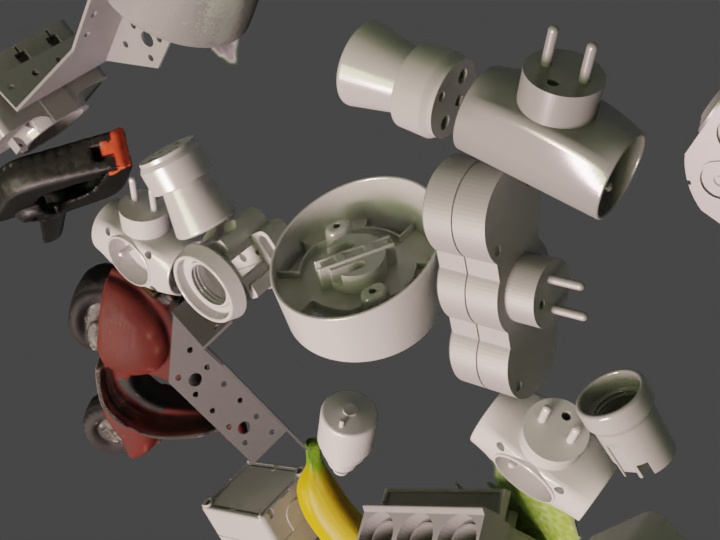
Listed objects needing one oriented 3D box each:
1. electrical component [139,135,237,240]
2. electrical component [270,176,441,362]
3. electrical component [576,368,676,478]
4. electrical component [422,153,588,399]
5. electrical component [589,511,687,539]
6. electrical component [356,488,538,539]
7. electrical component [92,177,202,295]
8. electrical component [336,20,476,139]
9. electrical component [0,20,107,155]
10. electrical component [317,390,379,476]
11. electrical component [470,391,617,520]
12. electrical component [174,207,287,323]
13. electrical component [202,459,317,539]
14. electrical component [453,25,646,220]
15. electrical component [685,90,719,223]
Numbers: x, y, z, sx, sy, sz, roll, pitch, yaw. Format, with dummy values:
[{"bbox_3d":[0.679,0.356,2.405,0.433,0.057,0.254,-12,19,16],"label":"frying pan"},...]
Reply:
[{"bbox_3d":[-0.113,-0.054,0.701,0.045,0.045,0.055,-7,117,48],"label":"electrical component"},{"bbox_3d":[0.000,0.000,0.596,0.099,0.099,0.064,23,143,30],"label":"electrical component"},{"bbox_3d":[0.143,0.082,0.572,0.040,0.040,0.046,-8,122,49],"label":"electrical component"},{"bbox_3d":[0.083,0.008,0.553,0.074,0.052,0.138,15,132,37],"label":"electrical component"},{"bbox_3d":[0.178,0.209,0.635,0.113,0.057,0.078,45,144,4],"label":"electrical component"},{"bbox_3d":[0.057,0.192,0.731,0.063,0.078,0.121,32,153,-30],"label":"electrical component"},{"bbox_3d":[-0.150,-0.030,0.761,0.077,0.044,0.079,28,139,25],"label":"electrical component"},{"bbox_3d":[0.023,-0.093,0.529,0.055,0.045,0.045,27,139,26],"label":"electrical component"},{"bbox_3d":[-0.220,-0.116,0.715,0.055,0.089,0.050,53,143,-7],"label":"electrical component"},{"bbox_3d":[-0.010,0.119,0.758,0.040,0.040,0.078,32,141,21],"label":"electrical component"},{"bbox_3d":[0.107,0.096,0.607,0.077,0.044,0.079,36,159,16],"label":"electrical component"},{"bbox_3d":[-0.085,-0.002,0.710,0.078,0.057,0.058,-16,111,51],"label":"electrical component"},{"bbox_3d":[-0.078,0.200,0.882,0.096,0.062,0.061,-4,120,47],"label":"electrical component"},{"bbox_3d":[0.088,-0.072,0.482,0.077,0.044,0.079,30,140,23],"label":"electrical component"},{"bbox_3d":[0.171,-0.047,0.415,0.080,0.051,0.080,27,139,26],"label":"electrical component"}]
